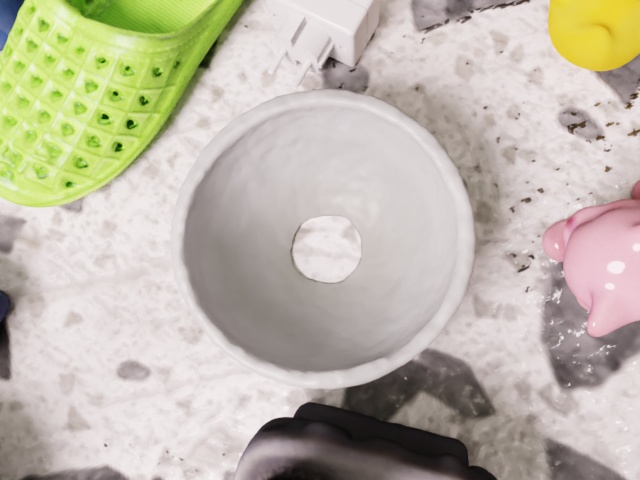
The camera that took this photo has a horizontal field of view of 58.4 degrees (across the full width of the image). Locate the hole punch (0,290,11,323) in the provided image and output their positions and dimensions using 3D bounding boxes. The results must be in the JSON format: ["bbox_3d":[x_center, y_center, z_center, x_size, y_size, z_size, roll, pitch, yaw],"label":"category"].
[{"bbox_3d":[-0.269,0.051,0.345,0.108,0.091,0.101,24,84,7],"label":"hole punch"}]

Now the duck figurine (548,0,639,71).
[{"bbox_3d":[0.190,-0.163,0.351,0.077,0.086,0.104,29,84,8],"label":"duck figurine"}]

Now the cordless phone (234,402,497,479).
[{"bbox_3d":[0.022,0.141,0.265,0.147,0.185,0.094,9,82,5],"label":"cordless phone"}]

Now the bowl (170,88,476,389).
[{"bbox_3d":[0.003,0.001,0.343,0.167,0.075,0.167,-1,81,4],"label":"bowl"}]

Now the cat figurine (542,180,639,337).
[{"bbox_3d":[0.179,0.001,0.310,0.128,0.118,0.067,-29,80,-1],"label":"cat figurine"}]
